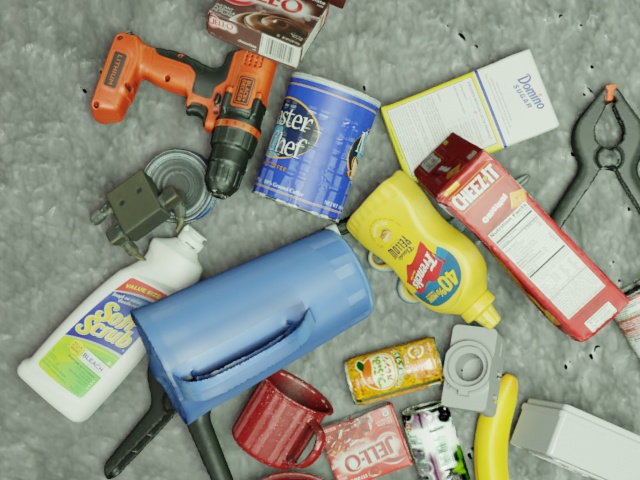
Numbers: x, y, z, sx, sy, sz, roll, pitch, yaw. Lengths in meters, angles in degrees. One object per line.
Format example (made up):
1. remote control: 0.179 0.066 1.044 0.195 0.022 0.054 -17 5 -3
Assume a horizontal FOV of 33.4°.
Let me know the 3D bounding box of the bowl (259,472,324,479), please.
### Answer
1. bowl: -0.026 0.334 1.194 0.162 0.055 0.162 0 90 6

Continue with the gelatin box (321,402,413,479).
1. gelatin box: 0.051 0.231 1.198 0.089 0.030 0.073 -20 88 6

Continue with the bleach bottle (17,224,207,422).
1. bleach bottle: -0.225 0.082 1.211 0.102 0.068 0.251 40 92 4

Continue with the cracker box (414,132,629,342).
1. cracker box: 0.199 -0.005 1.092 0.072 0.164 0.213 -45 100 5

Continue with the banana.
1. banana: 0.203 0.250 1.182 0.069 0.037 0.198 -12 90 -12

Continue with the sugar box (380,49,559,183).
1. sugar box: 0.163 -0.134 1.177 0.176 0.048 0.093 -21 90 2

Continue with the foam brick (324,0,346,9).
1. foam brick: 0.013 -0.307 1.188 0.053 0.051 0.078 21 93 6

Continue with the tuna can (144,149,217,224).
1. tuna can: -0.160 -0.061 1.216 0.086 0.033 0.086 0 91 6

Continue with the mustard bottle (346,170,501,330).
1. mustard bottle: 0.121 0.022 1.145 0.191 0.058 0.096 46 134 4

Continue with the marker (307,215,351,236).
1. marker: -0.008 0.002 1.208 0.121 0.020 0.020 -25 88 6

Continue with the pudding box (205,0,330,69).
1. pudding box: -0.058 -0.246 1.180 0.113 0.039 0.090 24 52 3

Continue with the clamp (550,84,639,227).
1. clamp: 0.304 -0.081 1.166 0.120 0.039 0.171 -6 83 2

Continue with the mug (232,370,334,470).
1. mug: -0.037 0.204 1.172 0.117 0.093 0.081 38 101 40

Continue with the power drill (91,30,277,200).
1. power drill: -0.153 -0.147 1.187 0.187 0.057 0.184 14 72 4

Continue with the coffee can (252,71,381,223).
1. coffee can: -0.004 -0.101 1.165 0.103 0.102 0.140 20 92 5

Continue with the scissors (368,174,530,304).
1. scissors: 0.154 0.005 1.193 0.202 0.016 0.096 -20 90 6

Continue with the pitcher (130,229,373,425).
1. pitcher: -0.065 0.087 1.127 0.242 0.145 0.149 -26 64 -14

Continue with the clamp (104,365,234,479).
1. clamp: -0.148 0.190 1.203 0.165 0.036 0.210 14 86 21

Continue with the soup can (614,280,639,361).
1. soup can: 0.360 0.096 1.146 0.068 0.068 0.102 -28 88 5
